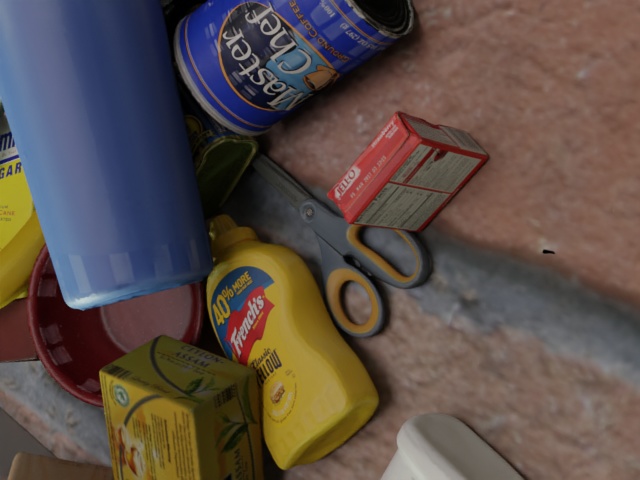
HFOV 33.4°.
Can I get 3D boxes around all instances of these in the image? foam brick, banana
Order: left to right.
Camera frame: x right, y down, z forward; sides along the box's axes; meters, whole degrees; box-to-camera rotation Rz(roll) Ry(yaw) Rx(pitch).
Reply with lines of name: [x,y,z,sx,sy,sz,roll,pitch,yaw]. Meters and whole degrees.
banana: [-0.244,-0.002,0.895,0.070,0.037,0.197,23,64,34]
foam brick: [-0.230,0.077,0.912,0.051,0.078,0.053,-9,81,35]

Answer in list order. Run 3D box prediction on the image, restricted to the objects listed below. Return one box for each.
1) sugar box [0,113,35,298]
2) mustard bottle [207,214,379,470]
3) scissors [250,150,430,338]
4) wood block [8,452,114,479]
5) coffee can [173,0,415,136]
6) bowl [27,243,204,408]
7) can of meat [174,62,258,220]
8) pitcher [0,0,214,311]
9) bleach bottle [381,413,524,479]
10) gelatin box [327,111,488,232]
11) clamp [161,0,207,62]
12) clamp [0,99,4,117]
sugar box: [-0.275,-0.034,0.976,0.094,0.048,0.176,2,89,38]
mustard bottle: [-0.034,0.061,0.774,0.096,0.058,0.192,-50,58,39]
scissors: [-0.005,0.001,0.783,0.202,0.016,0.096,26,103,38]
wood block: [-0.204,0.241,0.802,0.206,0.090,0.091,-142,65,-77]
coffee can: [-0.019,-0.151,0.752,0.141,0.102,0.103,-30,69,32]
bowl: [-0.153,0.052,0.855,0.162,0.055,0.162,-1,87,22]
can of meat: [-0.103,-0.073,0.831,0.084,0.057,0.102,54,129,25]
pitcher: [-0.160,-0.077,0.765,0.145,0.149,0.243,-14,89,15]
bleach bottle: [0.042,0.242,0.701,0.103,0.067,0.251,42,114,33]
gelatin box: [0.057,-0.042,0.692,0.073,0.089,0.030,-50,59,24]
clamp: [-0.137,-0.174,0.886,0.210,0.036,0.164,-24,73,38]
clamp: [-0.309,-0.120,0.958,0.172,0.039,0.120,-51,38,31]
